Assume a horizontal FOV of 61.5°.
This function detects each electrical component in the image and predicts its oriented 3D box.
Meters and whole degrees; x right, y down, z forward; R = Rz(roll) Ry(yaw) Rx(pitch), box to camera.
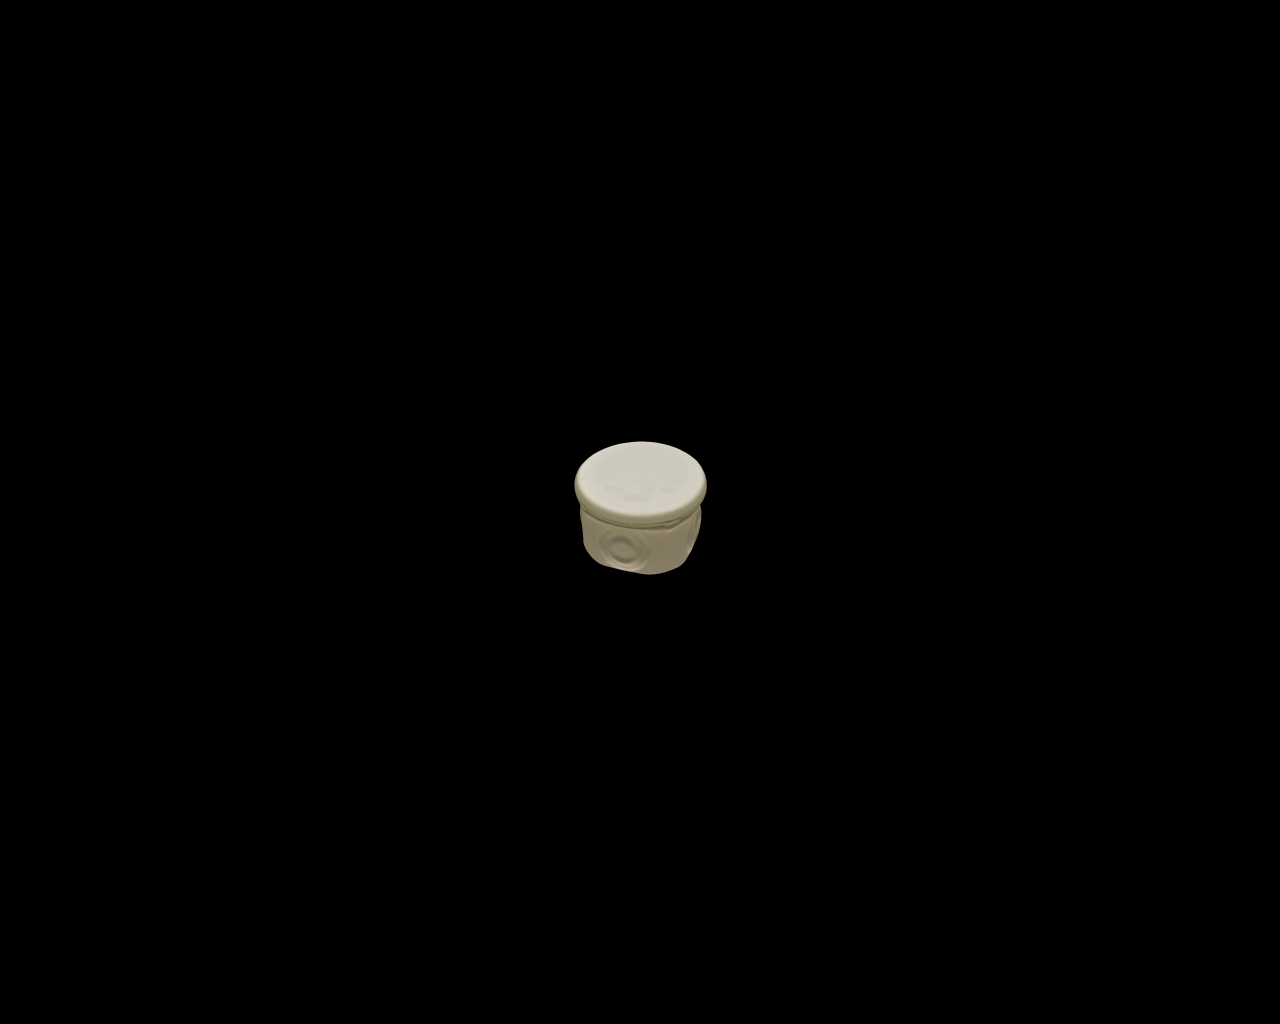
[{"bbox_3d":[0.001,-0.003,0.650,0.080,0.050,0.080,0,37,0],"label":"electrical component"}]
